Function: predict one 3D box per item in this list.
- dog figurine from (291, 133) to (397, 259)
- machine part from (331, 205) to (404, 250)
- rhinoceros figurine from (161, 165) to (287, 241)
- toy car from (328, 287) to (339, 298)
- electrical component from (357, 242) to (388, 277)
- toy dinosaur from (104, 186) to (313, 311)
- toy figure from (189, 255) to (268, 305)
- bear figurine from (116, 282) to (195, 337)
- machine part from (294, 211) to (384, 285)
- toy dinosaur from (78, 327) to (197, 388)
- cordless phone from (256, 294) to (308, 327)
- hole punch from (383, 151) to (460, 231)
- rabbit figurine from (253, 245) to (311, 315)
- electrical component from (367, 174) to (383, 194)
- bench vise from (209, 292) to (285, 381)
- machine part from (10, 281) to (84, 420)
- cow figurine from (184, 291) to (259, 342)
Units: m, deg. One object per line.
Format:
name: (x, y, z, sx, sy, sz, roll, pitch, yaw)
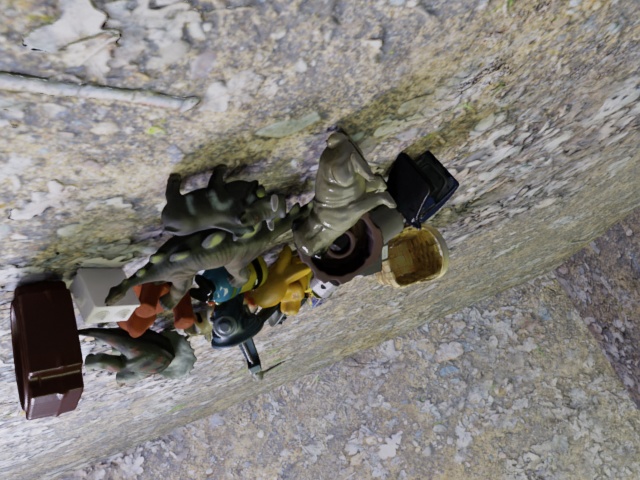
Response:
dog figurine: (0.008, -0.071, 0.910, 0.190, 0.172, 0.121, -33, -162, 12)
machine part: (0.104, -0.008, 1.200, 0.243, 0.079, 0.079, -35, 164, -22)
rhinoceros figurine: (-0.145, -0.051, 0.817, 0.190, 0.112, 0.073, -8, 145, -21)
toy car: (0.034, 0.095, 1.440, 0.056, 0.073, 0.201, -9, 155, -36)
electrical component: (0.105, 0.030, 1.313, 0.134, 0.058, 0.114, -16, 125, -20)
toy dinosaur: (-0.155, 0.000, 0.955, 0.471, 0.105, 0.198, -26, 158, -29)
toy figure: (-0.180, 0.078, 1.089, 0.082, 0.089, 0.180, -35, 178, 33)
bear figurine: (-0.344, 0.143, 1.062, 0.120, 0.132, 0.196, 30, 122, -35)
machine part: (0.036, 0.001, 1.082, 0.179, 0.056, 0.179, -6, 113, -14)
toy dinosaur: (-0.393, 0.248, 1.202, 0.192, 0.131, 0.404, -11, 163, -4)
cordless phone: (-0.130, 0.190, 1.376, 0.184, 0.089, 0.146, -42, 173, -38)
hole punch: (0.199, -0.106, 1.067, 0.092, 0.142, 0.115, -16, 147, -33)
rabbit figurine: (-0.086, 0.102, 1.215, 0.162, 0.122, 0.173, -52, 168, 19)
electrical component: (0.084, -0.101, 1.091, 0.063, 0.021, 0.094, -7, 154, -39)
bench vise: (-0.179, 0.196, 1.185, 0.129, 0.240, 0.224, -24, -165, -9)
machine part: (-0.466, 0.186, 0.908, 0.087, 0.201, 0.201, -7, 153, -35)
cow figurine: (-0.245, 0.180, 1.326, 0.195, 0.085, 0.127, -22, 156, -14)
